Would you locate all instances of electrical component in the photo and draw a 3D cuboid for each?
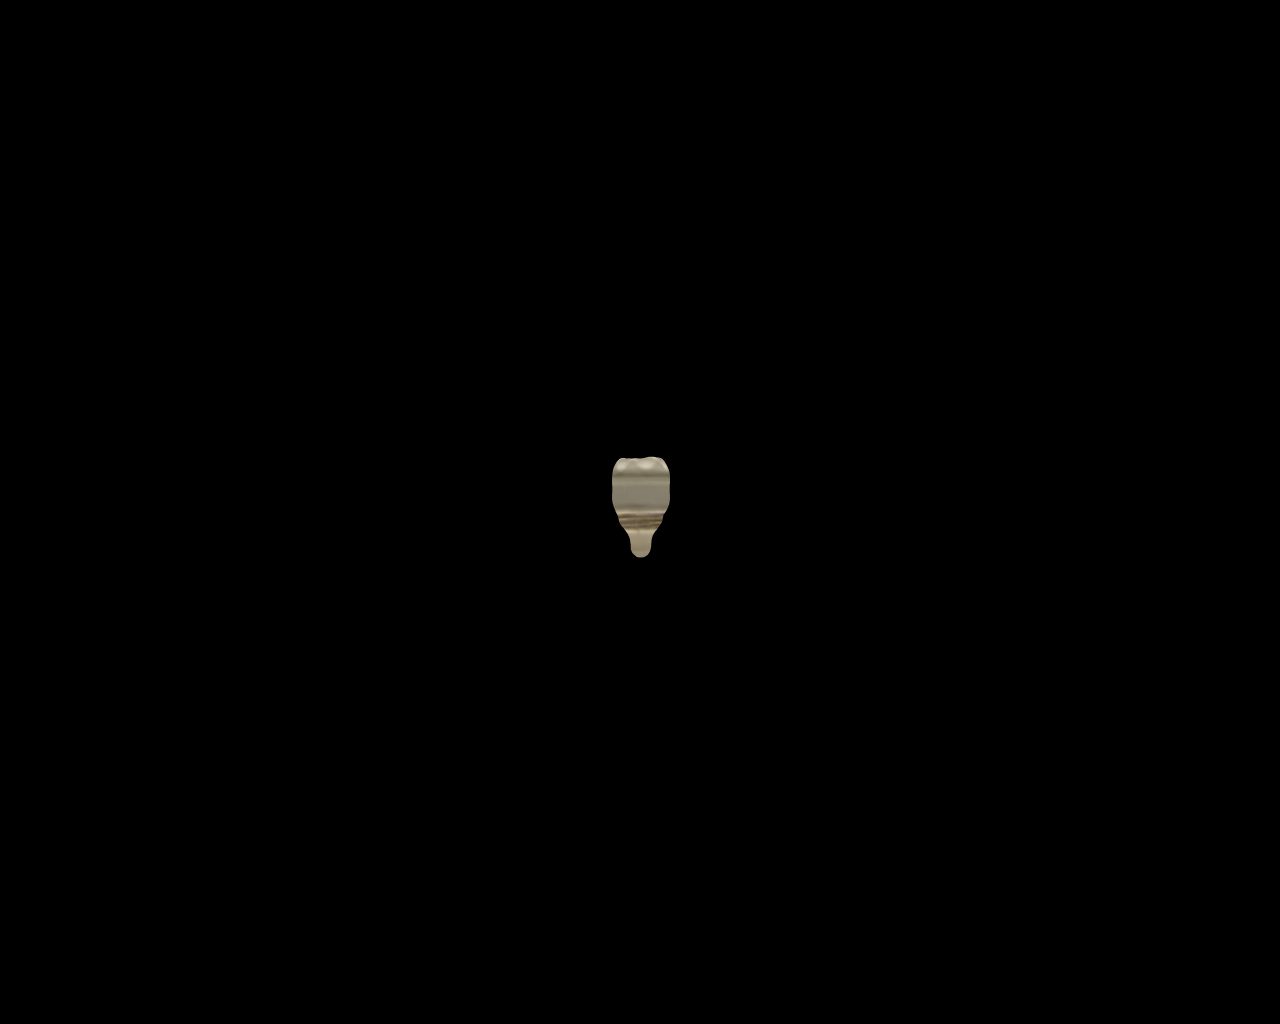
[{"bbox_3d":[0.001,-0.003,0.650,0.035,0.061,0.035,0,0,0],"label":"electrical component"}]
